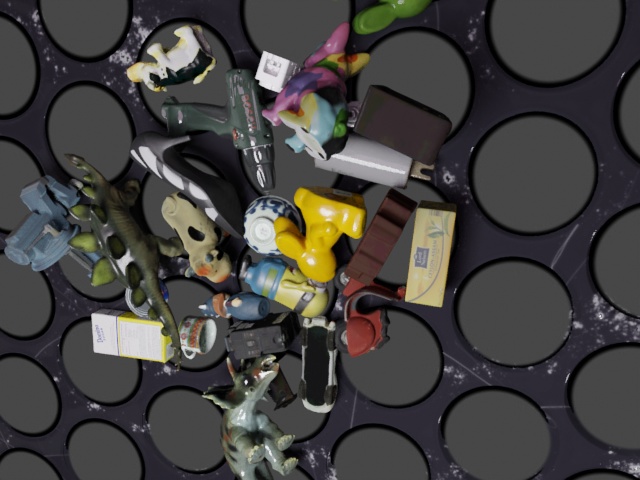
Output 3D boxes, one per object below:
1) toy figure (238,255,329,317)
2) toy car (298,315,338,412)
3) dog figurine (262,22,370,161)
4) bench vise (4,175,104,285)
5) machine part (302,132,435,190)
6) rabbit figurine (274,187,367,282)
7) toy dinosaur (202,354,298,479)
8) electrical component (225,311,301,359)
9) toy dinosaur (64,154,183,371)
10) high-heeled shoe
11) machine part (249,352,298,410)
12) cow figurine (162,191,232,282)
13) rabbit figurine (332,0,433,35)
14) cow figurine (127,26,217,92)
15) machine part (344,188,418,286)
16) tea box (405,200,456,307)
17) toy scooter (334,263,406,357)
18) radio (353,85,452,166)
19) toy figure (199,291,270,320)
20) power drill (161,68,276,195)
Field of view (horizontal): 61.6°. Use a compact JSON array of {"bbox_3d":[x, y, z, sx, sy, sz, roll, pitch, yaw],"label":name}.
[{"bbox_3d":[-0.068,0.086,1.038,0.180,0.082,0.089,17,125,2],"label":"toy figure"},{"bbox_3d":[-0.002,0.246,1.070,0.074,0.056,0.201,5,102,18],"label":"toy car"},{"bbox_3d":[0.016,-0.251,0.889,0.108,0.192,0.219,41,80,-38],"label":"dog figurine"},{"bbox_3d":[-0.516,-0.007,1.098,0.129,0.224,0.240,-23,126,22],"label":"bench vise"},{"bbox_3d":[0.080,-0.145,0.952,0.243,0.079,0.079,15,105,9],"label":"machine part"},{"bbox_3d":[-0.002,-0.003,0.962,0.162,0.122,0.173,6,115,-12],"label":"rabbit figurine"},{"bbox_3d":[-0.148,0.409,1.103,0.192,0.131,0.404,37,135,36],"label":"toy dinosaur"},{"bbox_3d":[-0.115,0.184,1.052,0.134,0.115,0.058,-11,95,17],"label":"electrical component"},{"bbox_3d":[-0.367,0.027,1.037,0.105,0.198,0.471,-34,91,21],"label":"toy dinosaur"},{"bbox_3d":[-0.248,-0.092,0.996,0.145,0.086,0.248,-12,117,28],"label":"high-heeled shoe"},{"bbox_3d":[-0.095,0.280,1.109,0.084,0.039,0.138,-23,94,12],"label":"machine part"},{"bbox_3d":[-0.234,-0.006,1.034,0.085,0.127,0.195,-32,91,21],"label":"cow figurine"},{"bbox_3d":[0.102,-0.413,0.872,0.170,0.121,0.159,26,105,-9],"label":"rabbit figurine"},{"bbox_3d":[-0.277,-0.322,1.010,0.167,0.068,0.098,-26,101,18],"label":"cow figurine"},{"bbox_3d":[0.104,-0.004,0.931,0.056,0.179,0.179,30,107,4],"label":"machine part"},{"bbox_3d":[0.197,0.021,0.950,0.068,0.098,0.169,9,106,12],"label":"tea box"},{"bbox_3d":[0.096,0.133,1.012,0.135,0.075,0.183,0,97,13],"label":"toy scooter"},{"bbox_3d":[0.134,-0.187,0.852,0.131,0.229,0.073,26,110,3],"label":"radio"},{"bbox_3d":[-0.173,0.133,1.079,0.155,0.058,0.064,-1,127,30],"label":"toy figure"},{"bbox_3d":[-0.189,-0.198,1.007,0.207,0.086,0.231,1,103,18],"label":"power drill"}]
